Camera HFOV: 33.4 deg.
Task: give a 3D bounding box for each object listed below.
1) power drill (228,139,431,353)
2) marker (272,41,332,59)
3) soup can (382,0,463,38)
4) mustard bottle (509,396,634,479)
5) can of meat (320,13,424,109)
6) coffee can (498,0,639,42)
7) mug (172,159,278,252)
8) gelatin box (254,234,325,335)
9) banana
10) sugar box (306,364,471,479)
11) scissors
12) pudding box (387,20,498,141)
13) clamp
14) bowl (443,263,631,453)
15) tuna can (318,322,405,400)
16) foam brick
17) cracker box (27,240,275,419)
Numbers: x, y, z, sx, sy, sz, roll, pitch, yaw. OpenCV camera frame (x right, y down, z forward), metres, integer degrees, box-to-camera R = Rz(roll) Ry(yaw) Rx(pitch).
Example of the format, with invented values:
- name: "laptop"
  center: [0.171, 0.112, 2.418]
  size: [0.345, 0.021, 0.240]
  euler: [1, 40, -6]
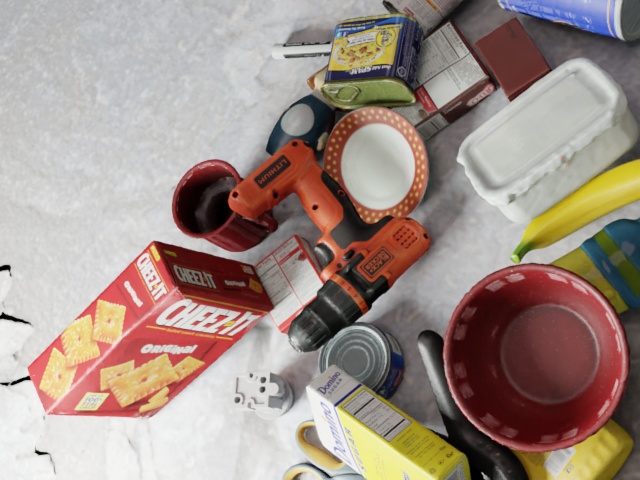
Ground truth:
- name: "power drill"
  center: [-0.007, 0.001, 1.110]
  size: [0.184, 0.057, 0.188]
  euler: [-41, 78, -14]
- name: "marker"
  center: [-0.001, -0.224, 1.253]
  size: [0.121, 0.020, 0.020]
  euler: [3, 75, 29]
- name: "soup can"
  center: [0.126, -0.277, 1.173]
  size: [0.102, 0.068, 0.069]
  euler: [-47, 58, 7]
- name: "mustard bottle"
  center: [0.190, 0.160, 0.993]
  size: [0.192, 0.058, 0.096]
  euler: [43, 113, 32]
- name: "can of meat"
  center: [0.057, -0.191, 1.143]
  size: [0.102, 0.057, 0.084]
  euler: [0, 70, 31]
- name: "coffee can"
  center: [0.263, -0.266, 1.075]
  size: [0.140, 0.102, 0.103]
  euler: [24, 85, 33]
- name: "mug"
  center: [-0.097, -0.032, 1.202]
  size: [0.117, 0.081, 0.093]
  euler: [14, 80, 32]
- name: "gelatin box"
  center: [-0.029, 0.049, 1.169]
  size: [0.073, 0.030, 0.089]
  euler: [-39, 59, 13]
- name: "banana"
  center: [0.271, -0.036, 1.014]
  size: [0.198, 0.037, 0.069]
  euler: [-31, 27, 25]
- name: "sugar box"
  center: [0.064, 0.198, 1.005]
  size: [0.048, 0.093, 0.176]
  euler: [-38, 44, -27]
- name: "scissors"
  center: [0.036, 0.261, 1.069]
  size: [0.202, 0.016, 0.096]
  euler: [40, 96, 33]
- name: "pudding box"
  center: [0.122, -0.170, 1.157]
  size: [0.113, 0.039, 0.090]
  euler: [-34, 59, 13]
- name: "clamp"
  center: [0.130, 0.202, 1.001]
  size: [0.210, 0.036, 0.165]
  euler: [53, 145, 15]
- name: "bowl"
  center: [0.192, 0.101, 0.931]
  size: [0.162, 0.055, 0.162]
  euler: [-1, 87, 27]
- name: "tuna can"
  center: [0.042, 0.128, 1.101]
  size: [0.086, 0.033, 0.086]
  euler: [-10, 69, 26]
- name: "foam brick"
  center: [0.206, -0.180, 1.107]
  size: [0.053, 0.051, 0.078]
  euler: [-32, 61, 14]
- name: "cracker box"
  center: [-0.177, 0.104, 1.134]
  size: [0.214, 0.164, 0.072]
  euler: [-42, 60, 21]
